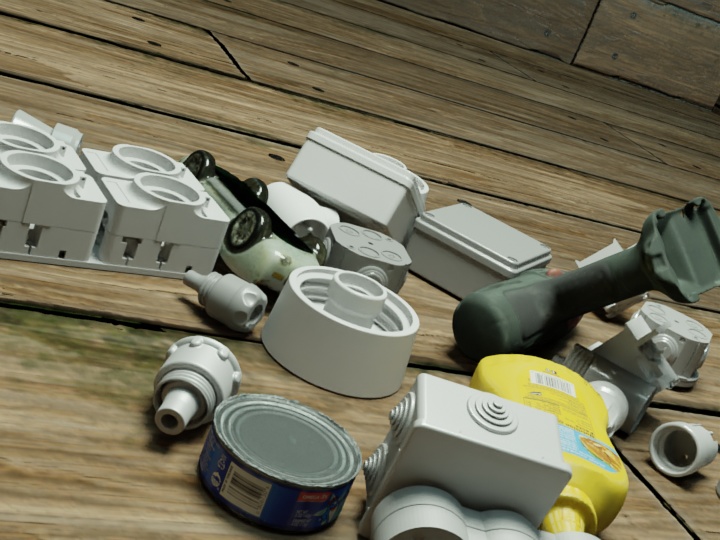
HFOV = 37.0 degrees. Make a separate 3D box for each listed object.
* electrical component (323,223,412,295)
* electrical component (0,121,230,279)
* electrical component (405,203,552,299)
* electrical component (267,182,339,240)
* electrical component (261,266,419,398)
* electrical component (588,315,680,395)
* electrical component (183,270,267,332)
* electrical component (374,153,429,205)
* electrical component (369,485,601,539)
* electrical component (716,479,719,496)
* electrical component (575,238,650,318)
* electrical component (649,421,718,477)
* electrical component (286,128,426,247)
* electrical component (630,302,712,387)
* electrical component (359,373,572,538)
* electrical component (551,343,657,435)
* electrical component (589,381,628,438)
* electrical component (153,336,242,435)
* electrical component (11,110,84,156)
[{"bbox_3d":[0.000,0.000,0.882,0.080,0.051,0.080,19,20,-7],"label":"electrical component"},{"bbox_3d":[-0.202,-0.052,0.794,0.186,0.060,0.105,8,24,-34],"label":"electrical component"},{"bbox_3d":[0.111,-0.012,1.020,0.109,0.056,0.109,30,21,21],"label":"electrical component"},{"bbox_3d":[-0.045,-0.039,0.945,0.079,0.044,0.077,9,23,-30],"label":"electrical component"},{"bbox_3d":[-0.010,0.036,0.766,0.108,0.060,0.108,19,20,-7],"label":"electrical component"},{"bbox_3d":[0.224,0.078,0.883,0.063,0.081,0.042,58,30,10],"label":"electrical component"},{"bbox_3d":[-0.098,0.018,0.760,0.061,0.035,0.035,27,20,20],"label":"electrical component"},{"bbox_3d":[0.019,-0.085,1.104,0.108,0.060,0.108,19,20,-7],"label":"electrical component"},{"bbox_3d":[0.072,0.162,0.539,0.138,0.052,0.073,18,20,-9],"label":"electrical component"},{"bbox_3d":[0.298,0.155,0.797,0.055,0.047,0.055,19,20,-7],"label":"electrical component"},{"bbox_3d":[0.257,0.010,1.090,0.042,0.081,0.063,29,32,-62],"label":"electrical component"},{"bbox_3d":[0.246,0.134,0.812,0.040,0.040,0.046,36,18,34],"label":"electrical component"},{"bbox_3d":[-0.001,-0.070,0.994,0.109,0.056,0.108,28,-9,16],"label":"electrical component"},{"bbox_3d":[0.282,0.069,0.996,0.080,0.051,0.080,19,20,-7],"label":"electrical component"},{"bbox_3d":[0.055,0.111,0.588,0.100,0.099,0.048,18,33,-9],"label":"electrical component"},{"bbox_3d":[0.188,0.091,0.853,0.081,0.043,0.043,30,21,21],"label":"electrical component"},{"bbox_3d":[0.176,0.109,0.802,0.040,0.040,0.046,28,26,16],"label":"electrical component"},{"bbox_3d":[-0.098,0.070,0.614,0.048,0.048,0.062,23,27,2],"label":"electrical component"},{"bbox_3d":[-0.261,-0.102,0.884,0.055,0.045,0.045,18,20,-11],"label":"electrical component"}]
